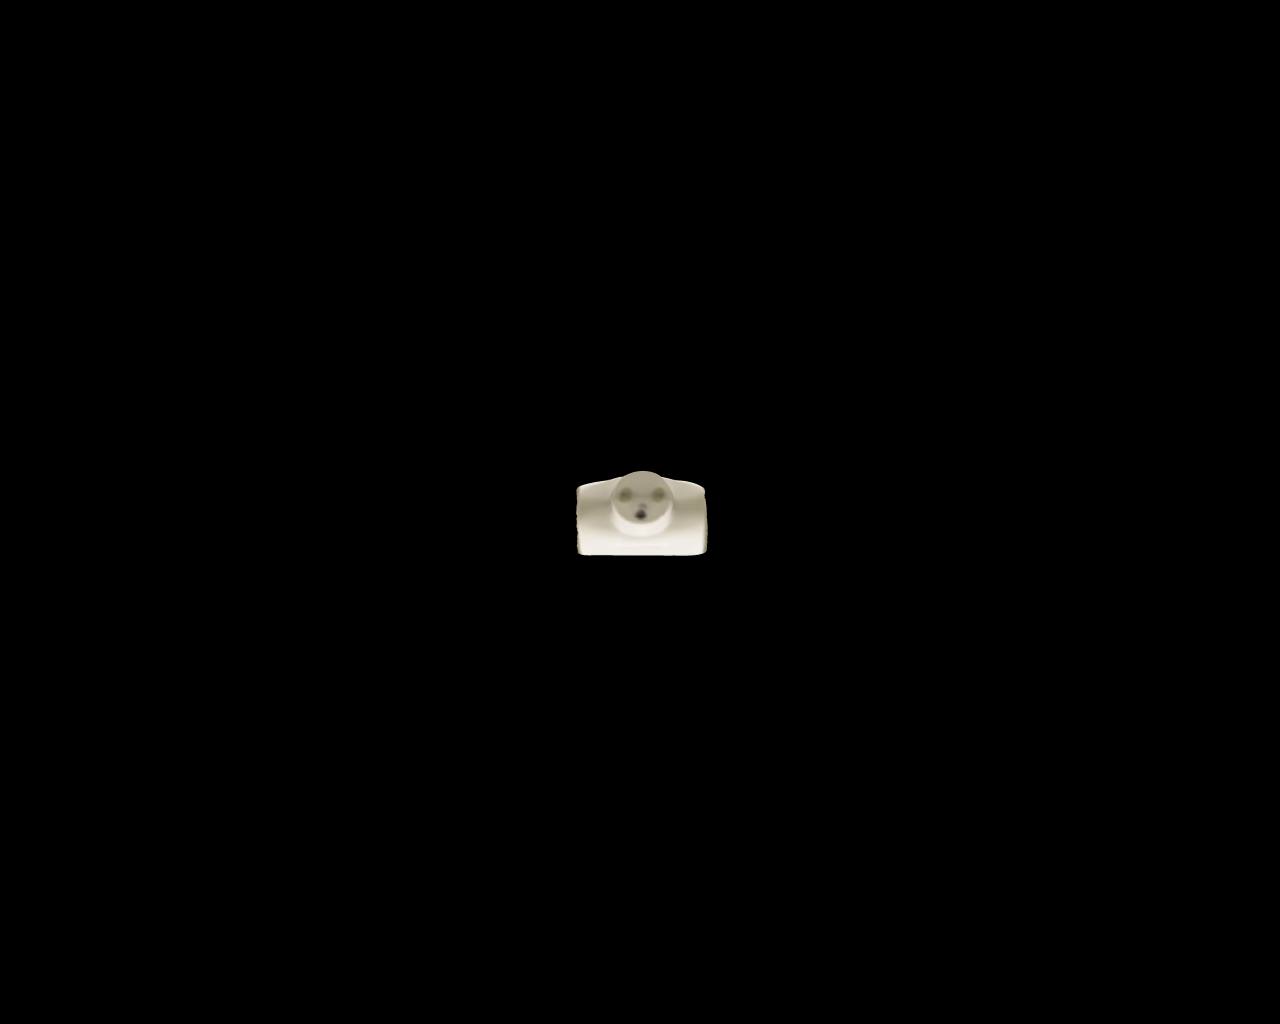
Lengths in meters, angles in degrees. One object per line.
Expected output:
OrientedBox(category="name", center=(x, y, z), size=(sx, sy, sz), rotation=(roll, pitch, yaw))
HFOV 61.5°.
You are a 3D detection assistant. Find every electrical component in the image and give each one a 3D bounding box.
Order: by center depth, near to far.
OrientedBox(category="electrical component", center=(0.001, -0.003, 0.650), size=(0.077, 0.043, 0.079), rotation=(0, -23, 0))
